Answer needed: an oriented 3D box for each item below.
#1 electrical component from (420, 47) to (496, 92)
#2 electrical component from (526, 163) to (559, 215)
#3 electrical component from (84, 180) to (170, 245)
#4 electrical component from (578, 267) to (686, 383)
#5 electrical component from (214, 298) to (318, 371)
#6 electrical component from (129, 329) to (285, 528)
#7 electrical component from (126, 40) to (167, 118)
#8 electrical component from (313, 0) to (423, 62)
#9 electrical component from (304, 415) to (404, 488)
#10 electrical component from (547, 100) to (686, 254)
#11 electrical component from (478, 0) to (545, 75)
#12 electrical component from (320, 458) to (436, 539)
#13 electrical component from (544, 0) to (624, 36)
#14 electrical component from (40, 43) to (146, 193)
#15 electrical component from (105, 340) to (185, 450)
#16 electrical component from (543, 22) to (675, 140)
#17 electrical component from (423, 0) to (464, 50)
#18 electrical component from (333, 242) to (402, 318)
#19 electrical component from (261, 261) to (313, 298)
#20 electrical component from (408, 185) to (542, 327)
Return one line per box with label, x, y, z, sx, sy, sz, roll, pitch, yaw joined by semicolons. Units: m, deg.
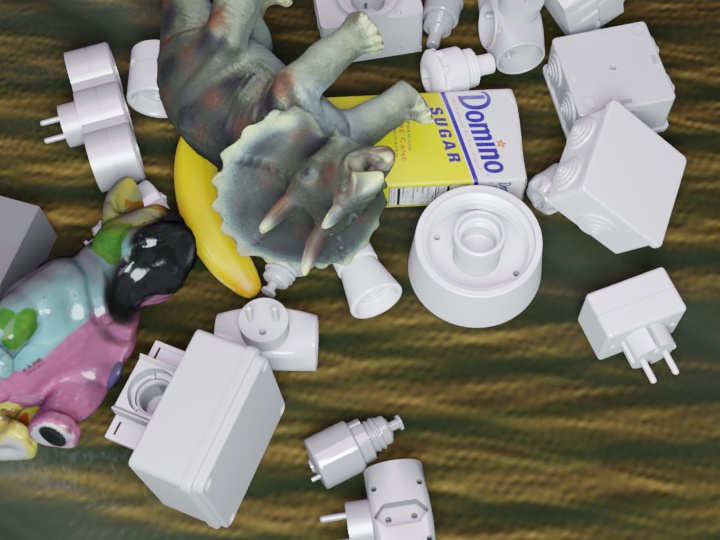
electrical component;0.086;-0.173;0.934;0.062;0.048;0.048;-16;64;-13
electrical component;0.169;-0.073;0.888;0.061;0.035;0.035;-34;68;-16
electrical component;-0.190;-0.040;0.879;0.078;0.040;0.040;-36;68;-15
electrical component;0.215;0.049;0.819;0.066;0.047;0.076;-20;65;-8
electrical component;-0.071;0.047;0.811;0.077;0.079;0.043;1;60;0
electrical component;-0.105;0.115;0.764;0.056;0.108;0.108;19;66;13
electrical component;-0.174;-0.164;0.933;0.055;0.055;0.047;3;68;3
electrical component;-0.001;-0.269;0.973;0.089;0.061;0.150;-10;64;-3
electrical component;-0.005;0.129;0.791;0.078;0.040;0.040;-25;66;-10
electrical component;0.204;-0.071;0.858;0.100;0.048;0.099;33;65;-22
electrical component;0.136;-0.225;0.938;0.044;0.079;0.077;-4;64;-14
electrical component;0.012;0.180;0.764;0.079;0.043;0.077;-9;64;-2
electrical component;0.170;-0.286;0.942;0.062;0.089;0.150;-33;74;9
electrical component;-0.235;-0.127;0.916;0.074;0.052;0.138;-17;65;-6
electrical component;-0.148;0.100;0.797;0.042;0.063;0.081;20;66;12
electrical component;0.213;-0.160;0.920;0.100;0.048;0.099;-11;64;-4
electrical component;0.072;-0.226;0.965;0.035;0.035;0.061;12;67;8
electrical component;0.000;0.000;0.854;0.044;0.044;0.065;-23;61;-9
electrical component;-0.055;-0.013;0.862;0.040;0.040;0.078;25;67;13
electrical component;0.092;-0.016;0.848;0.108;0.060;0.108;-1;64;1
